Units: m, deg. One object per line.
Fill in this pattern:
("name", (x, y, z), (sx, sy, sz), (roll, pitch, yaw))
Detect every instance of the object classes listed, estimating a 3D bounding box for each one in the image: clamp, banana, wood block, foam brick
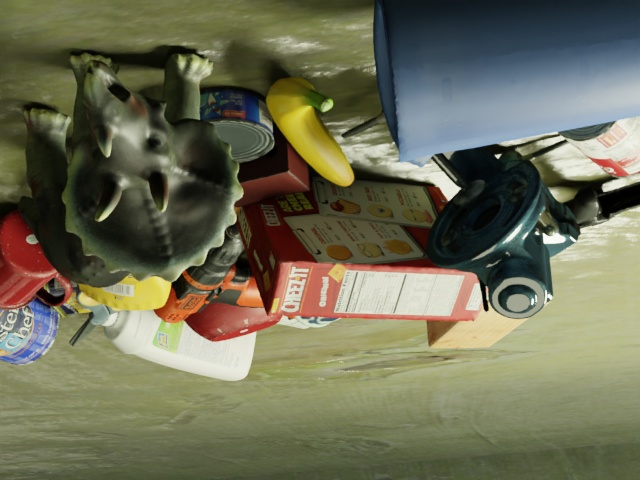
("clamp", (0.283, -0.034, 1.123), (0.164, 0.036, 0.210), (-9, 171, -31))
("banana", (-0.010, -0.095, 0.911), (0.037, 0.070, 0.197), (-41, 164, -3))
("wood block", (0.205, 0.067, 1.340), (0.090, 0.091, 0.206), (1, 159, -12))
("foam brick", (-0.055, -0.069, 0.984), (0.078, 0.053, 0.051), (-13, 158, 20))

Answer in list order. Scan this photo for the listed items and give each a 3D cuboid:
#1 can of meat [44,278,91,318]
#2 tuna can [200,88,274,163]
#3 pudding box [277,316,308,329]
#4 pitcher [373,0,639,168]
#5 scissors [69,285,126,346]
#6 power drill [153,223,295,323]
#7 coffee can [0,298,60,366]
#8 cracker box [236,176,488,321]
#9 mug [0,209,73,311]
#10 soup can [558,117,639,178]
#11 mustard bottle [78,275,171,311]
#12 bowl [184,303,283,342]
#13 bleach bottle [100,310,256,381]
("can of meat", (-0.277, 0.052, 1.272), (0.084, 0.057, 0.102), (-6, 160, 0))
("tuna can", (-0.083, -0.098, 0.926), (0.086, 0.034, 0.086), (-3, 160, -1))
("pudding box", (-0.021, 0.084, 1.427), (0.089, 0.039, 0.114), (15, 152, -39))
("pitcher", (0.158, -0.143, 0.734), (0.243, 0.145, 0.149), (-8, 172, 2))
("scissors", (-0.273, 0.084, 1.250), (0.202, 0.016, 0.096), (-28, 148, 37))
("power drill", (-0.074, 0.038, 1.184), (0.187, 0.057, 0.185), (5, 150, -31))
("coffee can", (-0.396, 0.088, 1.282), (0.103, 0.103, 0.140), (-11, 159, 21))
("cracker box", (0.038, 0.007, 1.041), (0.213, 0.164, 0.072), (3, 122, -18))
("mug", (-0.311, 0.026, 1.128), (0.117, 0.093, 0.082), (46, 135, -12))
("soup can", (0.249, -0.101, 0.923), (0.069, 0.068, 0.102), (-17, 155, 32))
("mustard bottle", (-0.196, -0.008, 1.071), (0.096, 0.058, 0.192), (12, 139, 1))
("bowl", (-0.100, 0.089, 1.337), (0.162, 0.055, 0.162), (-17, 171, -3))
("bleach bottle", (-0.194, 0.116, 1.411), (0.068, 0.102, 0.250), (-6, 159, 40))
